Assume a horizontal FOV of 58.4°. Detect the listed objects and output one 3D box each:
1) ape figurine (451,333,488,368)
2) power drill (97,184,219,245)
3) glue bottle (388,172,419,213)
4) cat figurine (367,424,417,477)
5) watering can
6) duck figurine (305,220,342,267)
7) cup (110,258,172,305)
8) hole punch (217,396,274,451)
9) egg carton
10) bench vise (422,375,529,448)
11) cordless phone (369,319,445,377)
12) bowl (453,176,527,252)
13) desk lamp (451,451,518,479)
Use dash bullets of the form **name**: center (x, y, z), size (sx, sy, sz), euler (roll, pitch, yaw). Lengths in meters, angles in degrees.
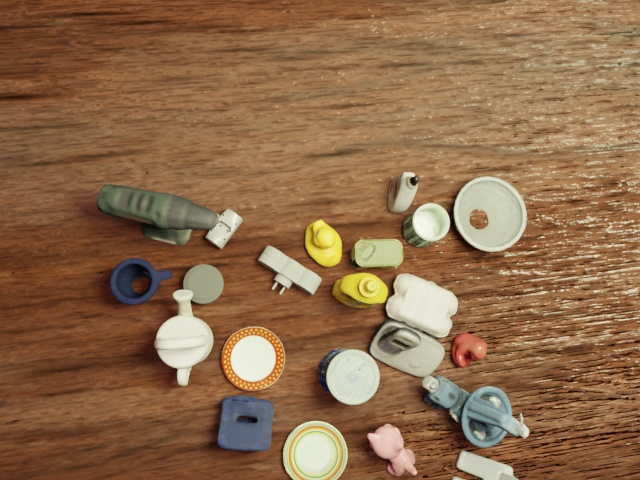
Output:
- **ape figurine**: center (0.323, 0.234, 1.216), size (0.078, 0.092, 0.076), euler (-12, 82, -9)
- **power drill**: center (-0.305, -0.047, 1.119), size (0.229, 0.208, 0.076), euler (13, 79, -5)
- **glue bottle**: center (0.181, -0.110, 1.212), size (0.037, 0.173, 0.078), euler (3, 80, -7)
- **cat figurine**: center (0.147, 0.421, 1.149), size (0.067, 0.117, 0.128), euler (-40, 87, -12)
- **watering can**: center (-0.263, 0.186, 1.093), size (0.101, 0.194, 0.173), euler (-22, 84, -10)
- **duck figurine**: center (0.011, 0.004, 1.215), size (0.077, 0.086, 0.104), euler (-24, 84, -10)
- **cup**: center (-0.352, 0.083, 1.149), size (0.118, 0.095, 0.092), euler (-13, 83, -9)
- **hole punch**: center (-0.148, 0.362, 1.133), size (0.109, 0.091, 0.101), euler (6, 80, -6)
- **egg carton**: center (0.219, 0.139, 1.229), size (0.150, 0.069, 0.107), euler (22, 79, -3)
- **bench vise**: center (0.302, 0.345, 1.130), size (0.207, 0.219, 0.121), euler (13, 79, -5)
- **cordless phone**: center (0.188, 0.218, 1.153), size (0.147, 0.185, 0.094), euler (22, 79, -3)
- **bowl**: center (0.367, -0.052, 1.278), size (0.167, 0.074, 0.167), euler (1, 81, -7)
- **desk lamp**: center (0.386, 0.512, 1.117), size (0.203, 0.213, 0.118), euler (20, 79, -4)
